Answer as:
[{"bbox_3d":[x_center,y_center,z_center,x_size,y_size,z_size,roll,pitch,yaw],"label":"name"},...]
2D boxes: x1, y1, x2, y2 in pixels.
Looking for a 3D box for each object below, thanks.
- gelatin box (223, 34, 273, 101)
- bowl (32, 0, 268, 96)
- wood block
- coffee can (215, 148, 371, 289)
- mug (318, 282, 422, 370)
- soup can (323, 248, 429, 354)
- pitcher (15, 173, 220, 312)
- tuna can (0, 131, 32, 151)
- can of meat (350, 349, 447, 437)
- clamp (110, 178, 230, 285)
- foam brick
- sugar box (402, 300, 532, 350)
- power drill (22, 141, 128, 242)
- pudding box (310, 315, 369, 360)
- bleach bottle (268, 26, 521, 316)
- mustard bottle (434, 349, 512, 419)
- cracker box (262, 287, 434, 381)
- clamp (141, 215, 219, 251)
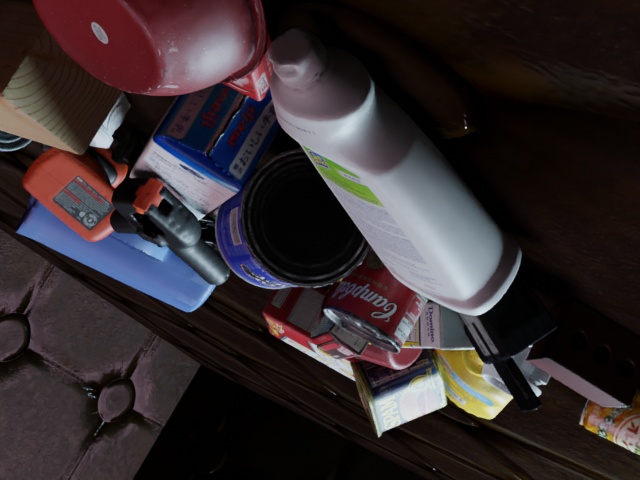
[{"bbox_3d":[-0.073,-0.131,0.679,0.089,0.030,0.073,28,168,11],"label":"gelatin box"},{"bbox_3d":[-0.110,-0.135,0.602,0.162,0.055,0.162,28,152,16],"label":"bowl"},{"bbox_3d":[-0.268,-0.149,0.917,0.206,0.090,0.090,17,162,44],"label":"wood block"},{"bbox_3d":[-0.023,-0.013,0.837,0.102,0.103,0.140,32,171,-9],"label":"coffee can"},{"bbox_3d":[0.052,0.078,1.069,0.082,0.093,0.117,15,169,36],"label":"mug"},{"bbox_3d":[0.057,0.029,0.838,0.068,0.102,0.068,29,168,7],"label":"soup can"},{"bbox_3d":[-0.232,-0.010,1.290,0.242,0.149,0.145,30,131,-16],"label":"pitcher"},{"bbox_3d":[-0.338,-0.137,1.131,0.034,0.086,0.086,14,160,49],"label":"tuna can"},{"bbox_3d":[0.085,0.155,1.135,0.102,0.084,0.057,74,172,-53],"label":"can of meat"},{"bbox_3d":[-0.143,-0.017,0.902,0.120,0.039,0.171,20,161,13],"label":"clamp"},{"bbox_3d":[0.213,0.091,0.840,0.078,0.053,0.051,30,167,-3],"label":"foam brick"},{"bbox_3d":[0.112,0.073,0.943,0.093,0.048,0.176,0,174,-18],"label":"sugar box"},{"bbox_3d":[-0.259,-0.090,1.065,0.184,0.057,0.188,42,-169,-30],"label":"power drill"},{"bbox_3d":[0.042,0.050,0.927,0.039,0.113,0.090,35,167,-5],"label":"pudding box"},{"bbox_3d":[0.043,-0.044,0.681,0.103,0.068,0.250,25,165,38],"label":"bleach bottle"},{"bbox_3d":[0.160,0.131,1.098,0.096,0.058,0.191,45,171,14],"label":"mustard bottle"},{"bbox_3d":[0.038,0.126,1.335,0.214,0.072,0.164,28,168,7],"label":"cracker box"},{"bbox_3d":[-0.107,-0.007,1.125,0.164,0.036,0.210,9,177,2],"label":"clamp"}]
